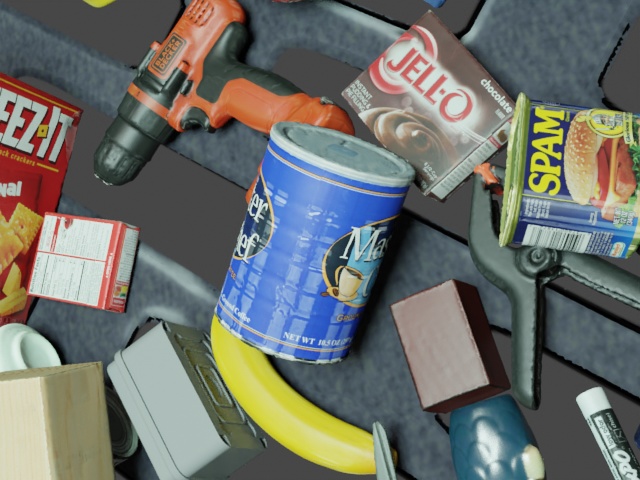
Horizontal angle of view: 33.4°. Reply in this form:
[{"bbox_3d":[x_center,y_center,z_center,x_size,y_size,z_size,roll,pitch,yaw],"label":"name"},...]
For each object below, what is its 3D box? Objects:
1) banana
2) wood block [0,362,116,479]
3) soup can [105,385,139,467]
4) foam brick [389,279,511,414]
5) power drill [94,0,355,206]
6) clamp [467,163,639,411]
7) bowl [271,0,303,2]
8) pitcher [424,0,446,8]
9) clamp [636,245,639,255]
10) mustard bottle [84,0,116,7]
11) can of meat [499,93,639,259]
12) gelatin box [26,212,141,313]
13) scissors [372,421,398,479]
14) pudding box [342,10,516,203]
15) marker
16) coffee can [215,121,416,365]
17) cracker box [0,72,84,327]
[{"bbox_3d":[-0.026,0.109,0.787,0.070,0.037,0.198,-46,64,11],"label":"banana"},{"bbox_3d":[-0.203,0.198,0.764,0.091,0.090,0.206,-7,89,18],"label":"wood block"},{"bbox_3d":[-0.204,0.165,0.847,0.102,0.068,0.068,-32,68,17],"label":"soup can"},{"bbox_3d":[0.088,0.073,0.728,0.051,0.053,0.078,-24,70,21],"label":"foam brick"},{"bbox_3d":[-0.080,-0.087,0.840,0.188,0.057,0.184,38,97,27],"label":"power drill"},{"bbox_3d":[0.160,0.016,0.713,0.120,0.039,0.171,-22,68,8],"label":"clamp"},{"bbox_3d":[-0.003,-0.254,0.836,0.162,0.055,0.162,-5,78,25],"label":"bowl"},{"bbox_3d":[0.162,-0.249,0.709,0.243,0.149,0.145,3,75,24],"label":"pitcher"},{"bbox_3d":[0.314,-0.039,0.646,0.210,0.036,0.164,19,91,28],"label":"clamp"},{"bbox_3d":[-0.216,-0.302,0.951,0.096,0.058,0.192,-42,65,13],"label":"mustard bottle"},{"bbox_3d":[0.163,-0.040,0.686,0.084,0.057,0.102,9,57,5],"label":"can of meat"},{"bbox_3d":[-0.198,0.018,0.894,0.089,0.030,0.073,7,84,30],"label":"gelatin box"},{"bbox_3d":[0.074,0.228,0.715,0.096,0.016,0.202,3,88,22],"label":"scissors"},{"bbox_3d":[0.083,-0.096,0.772,0.090,0.039,0.113,-43,65,13],"label":"pudding box"},{"bbox_3d":[0.195,0.150,0.671,0.020,0.020,0.121,-31,61,18],"label":"marker"},{"bbox_3d":[-0.005,0.001,0.741,0.103,0.102,0.140,28,109,28],"label":"coffee can"},{"bbox_3d":[-0.291,-0.032,0.875,0.072,0.164,0.214,13,86,26],"label":"cracker box"}]
